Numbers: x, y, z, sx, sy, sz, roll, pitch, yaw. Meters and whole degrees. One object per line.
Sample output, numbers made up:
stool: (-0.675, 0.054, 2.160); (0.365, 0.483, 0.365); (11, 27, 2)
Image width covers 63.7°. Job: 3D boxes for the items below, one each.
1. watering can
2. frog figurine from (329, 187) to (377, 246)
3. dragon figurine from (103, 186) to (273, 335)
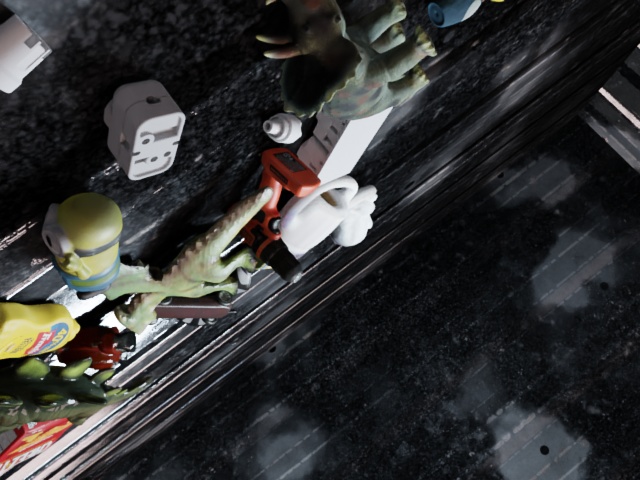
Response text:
watering can: (0.003, -0.057, 1.124); (0.222, 0.105, 0.348); (-42, 166, 20)
frog figurine: (0.093, -0.059, 1.327); (0.157, 0.125, 0.136); (-32, 150, 26)
dragon figurine: (-0.246, 0.046, 0.851); (0.245, 0.124, 0.401); (-16, 154, -38)
